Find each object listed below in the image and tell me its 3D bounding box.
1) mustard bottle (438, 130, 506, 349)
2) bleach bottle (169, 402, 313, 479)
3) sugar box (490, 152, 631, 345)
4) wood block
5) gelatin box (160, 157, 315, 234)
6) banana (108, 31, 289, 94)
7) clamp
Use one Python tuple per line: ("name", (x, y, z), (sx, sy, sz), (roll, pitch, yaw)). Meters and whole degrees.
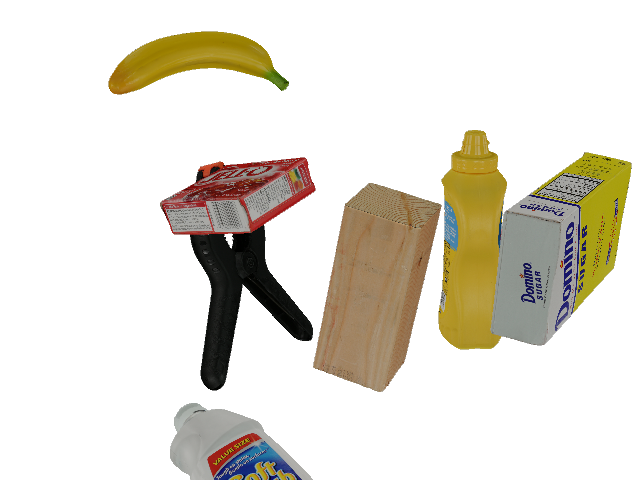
("mustard bottle", (0.138, -0.005, 0.968), (0.058, 0.192, 0.096), (-1, 18, 2))
("bleach bottle", (-0.055, 0.203, 0.815), (0.102, 0.068, 0.251), (-19, 32, -25))
("sugar box", (0.179, 0.002, 0.777), (0.048, 0.093, 0.176), (13, 24, 25))
("wood block", (0.064, 0.053, 1.211), (0.090, 0.206, 0.090), (18, 25, 16))
("gelatin box", (-0.060, -0.032, 0.772), (0.089, 0.030, 0.073), (-1, 25, 44))
("banana", (-0.127, -0.182, 1.081), (0.197, 0.070, 0.037), (-8, -39, -29))
("clamp", (-0.074, 0.027, 1.043), (0.036, 0.210, 0.164), (-11, 0, 35))
